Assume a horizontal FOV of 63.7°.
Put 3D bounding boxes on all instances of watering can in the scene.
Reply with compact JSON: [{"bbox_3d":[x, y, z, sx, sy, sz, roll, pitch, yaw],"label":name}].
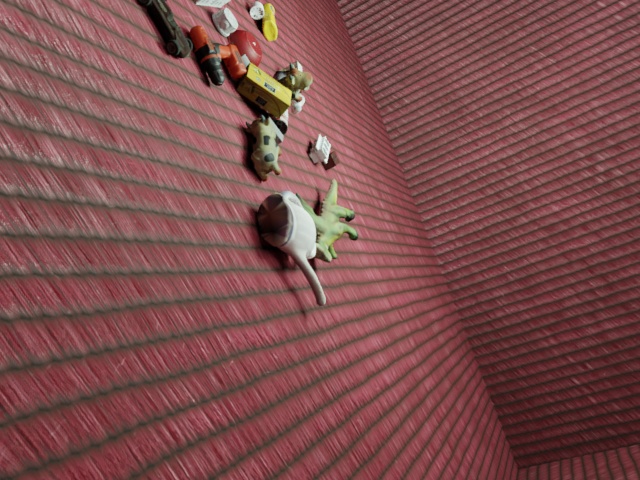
[{"bbox_3d":[-0.068,0.005,1.435,0.103,0.354,0.222,-25,-26,21],"label":"watering can"}]

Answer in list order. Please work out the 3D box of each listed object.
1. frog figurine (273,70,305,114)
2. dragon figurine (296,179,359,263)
[{"bbox_3d":[-0.118,-0.546,1.907,0.123,0.158,0.138,-2,11,-17],"label":"frog figurine"},{"bbox_3d":[0.005,-0.087,1.724,0.121,0.420,0.240,-30,-39,27],"label":"dragon figurine"}]
